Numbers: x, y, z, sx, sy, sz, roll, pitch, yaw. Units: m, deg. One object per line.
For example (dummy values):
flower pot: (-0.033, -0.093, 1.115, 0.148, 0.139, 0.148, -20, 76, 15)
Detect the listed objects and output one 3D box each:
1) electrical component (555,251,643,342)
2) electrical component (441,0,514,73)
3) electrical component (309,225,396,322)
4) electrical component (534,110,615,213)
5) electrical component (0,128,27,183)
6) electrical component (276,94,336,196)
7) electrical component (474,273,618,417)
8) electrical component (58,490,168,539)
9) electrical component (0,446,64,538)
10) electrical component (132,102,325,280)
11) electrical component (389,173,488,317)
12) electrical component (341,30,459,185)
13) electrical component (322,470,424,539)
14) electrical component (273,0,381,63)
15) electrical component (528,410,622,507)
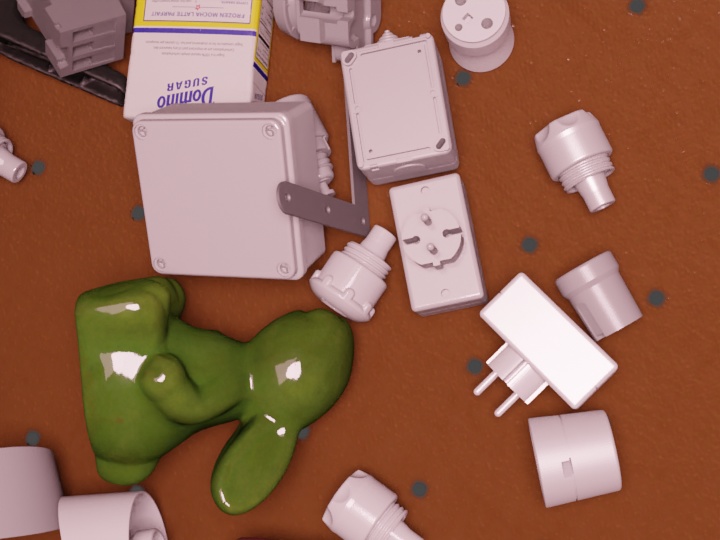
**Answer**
electrical component: (0.152, 0.017, 0.680, 0.040, 0.040, 0.046, -30, 83, 6)
electrical component: (0.078, -0.161, 0.712, 0.045, 0.055, 0.045, -2, 82, 11)
electrical component: (0.000, 0.000, 0.712, 0.048, 0.048, 0.062, 33, 83, 14)
electrical component: (0.143, -0.068, 0.692, 0.043, 0.043, 0.062, -26, 79, 7)
electrical component: (-0.272, -0.085, 0.781, 0.062, 0.048, 0.048, 29, 89, 8)
electrical component: (-0.039, -0.083, 0.733, 0.040, 0.040, 0.078, -29, 77, 6)
electrical component: (0.106, 0.059, 0.679, 0.075, 0.047, 0.083, -45, 76, 3)
electrical component: (-0.159, 0.190, 0.691, 0.064, 0.099, 0.099, -11, 80, 4)
electrical component: (-0.246, 0.153, 0.713, 0.099, 0.099, 0.064, -16, 73, 9)
electrical component: (-0.084, -0.053, 0.705, 0.109, 0.056, 0.108, 2, 110, 19)
electrical component: (0.048, -0.018, 0.687, 0.047, 0.076, 0.083, -12, 80, 10)
electrical component: (0.027, -0.110, 0.713, 0.062, 0.061, 0.096, -10, 80, 10)
electrical component: (0.011, 0.161, 0.686, 0.062, 0.043, 0.043, 34, 90, 14)
electrical component: (-0.022, -0.183, 0.731, 0.057, 0.058, 0.078, 13, 125, 22)
electrical component: (0.132, 0.115, 0.663, 0.047, 0.055, 0.055, -11, 80, 6)
